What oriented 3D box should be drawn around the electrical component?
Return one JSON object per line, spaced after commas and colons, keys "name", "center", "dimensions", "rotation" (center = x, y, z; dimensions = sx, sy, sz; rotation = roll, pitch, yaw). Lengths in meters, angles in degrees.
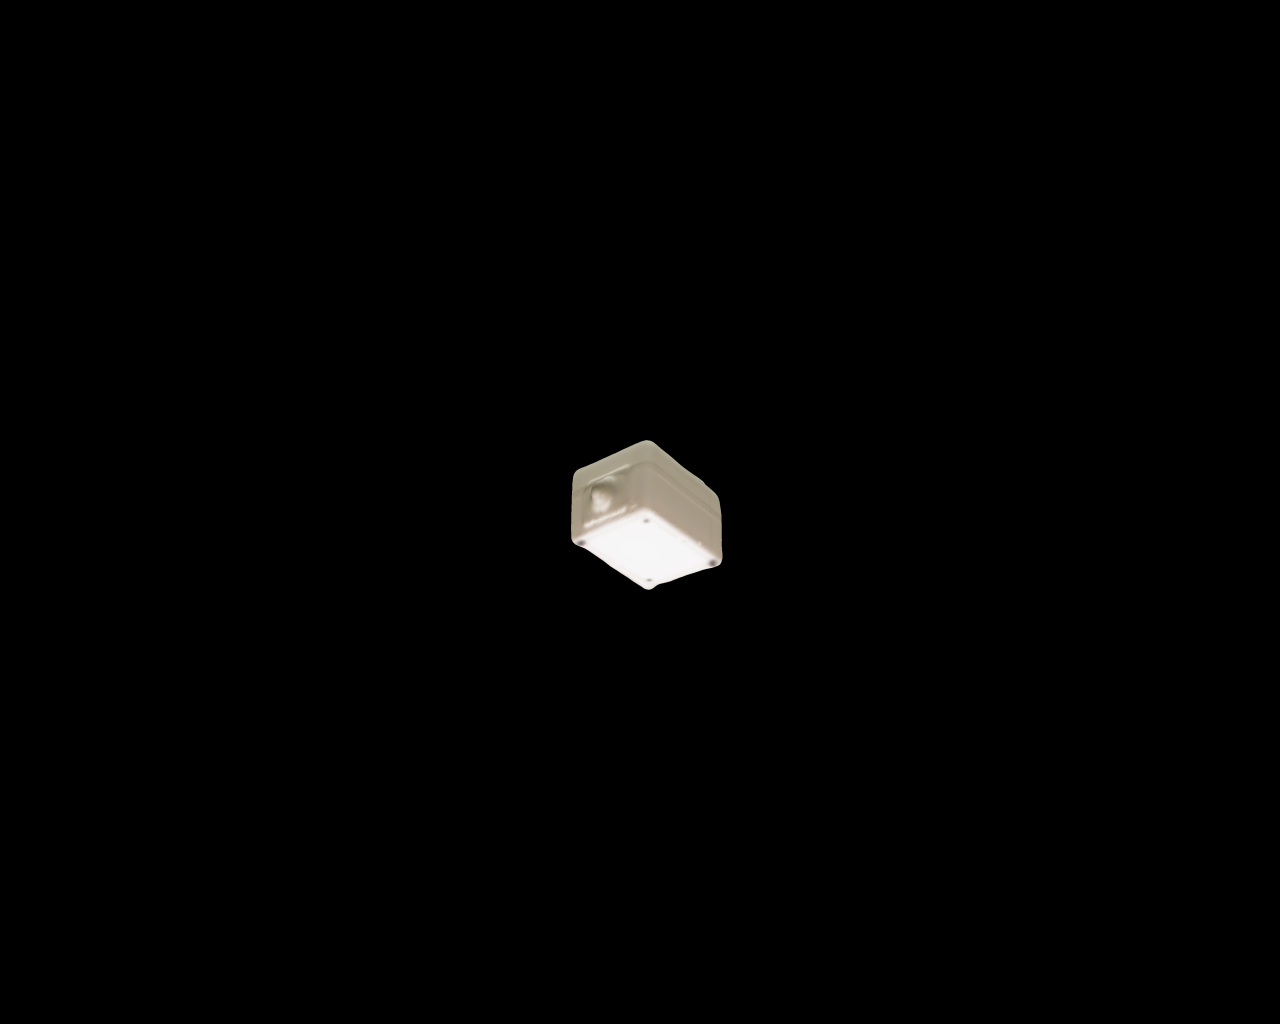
{"name": "electrical component", "center": [0.001, -0.003, 0.650], "dimensions": [0.061, 0.061, 0.096], "rotation": [-22, -39, 30]}
